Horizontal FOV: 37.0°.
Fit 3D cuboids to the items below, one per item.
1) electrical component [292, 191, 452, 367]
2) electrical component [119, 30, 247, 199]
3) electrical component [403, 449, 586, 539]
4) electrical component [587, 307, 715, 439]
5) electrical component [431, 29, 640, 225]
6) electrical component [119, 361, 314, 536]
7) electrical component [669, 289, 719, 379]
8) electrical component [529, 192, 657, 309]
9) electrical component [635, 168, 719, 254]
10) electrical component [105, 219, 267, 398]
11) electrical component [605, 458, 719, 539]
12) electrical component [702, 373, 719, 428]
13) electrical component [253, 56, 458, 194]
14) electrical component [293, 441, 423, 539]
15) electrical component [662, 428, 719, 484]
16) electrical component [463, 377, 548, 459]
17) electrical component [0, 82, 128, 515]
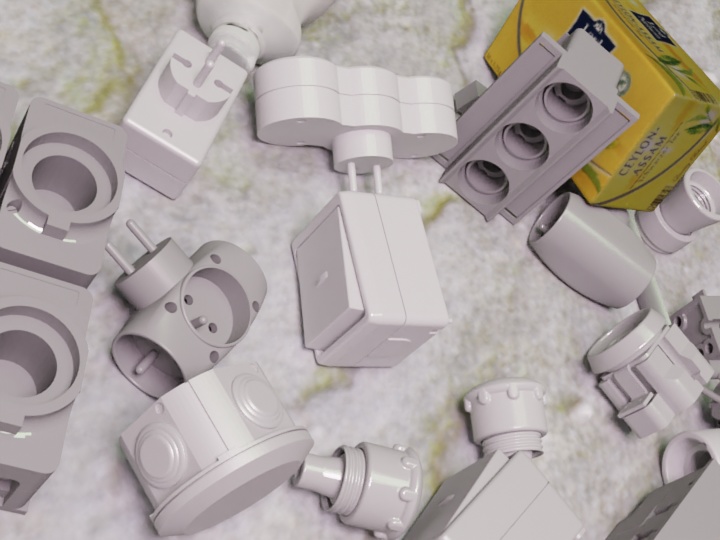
[{"bbox_3d":[0.000,0.000,0.601,0.061,0.062,0.096,4,60,-33],"label":"electrical component"},{"bbox_3d":[-0.093,-0.097,0.590,0.047,0.076,0.083,31,49,-14],"label":"electrical component"},{"bbox_3d":[0.057,0.143,0.548,0.061,0.062,0.096,51,47,4],"label":"electrical component"},{"bbox_3d":[0.184,0.062,0.692,0.057,0.058,0.078,51,47,0],"label":"electrical component"},{"bbox_3d":[0.113,-0.095,0.699,0.079,0.121,0.063,39,44,-8],"label":"electrical component"},{"bbox_3d":[-0.066,0.082,0.492,0.080,0.080,0.051,-19,68,-41],"label":"electrical component"},{"bbox_3d":[0.257,0.046,0.760,0.055,0.048,0.066,2,61,-25],"label":"electrical component"},{"bbox_3d":[0.164,-0.025,0.743,0.077,0.043,0.079,36,47,-9],"label":"electrical component"},{"bbox_3d":[0.239,-0.043,0.797,0.045,0.055,0.045,17,53,-25],"label":"electrical component"},{"bbox_3d":[-0.095,0.010,0.536,0.079,0.044,0.077,51,45,-15],"label":"electrical component"},{"bbox_3d":[0.169,0.203,0.587,0.186,0.060,0.105,-33,83,-43],"label":"electrical component"},{"bbox_3d":[0.261,0.092,0.718,0.077,0.066,0.047,31,49,-14],"label":"electrical component"},{"bbox_3d":[0.001,-0.082,0.662,0.138,0.052,0.073,2,77,-34],"label":"electrical component"},{"bbox_3d":[-0.002,0.107,0.544,0.062,0.048,0.048,17,53,-17],"label":"electrical component"},{"bbox_3d":[0.226,0.127,0.680,0.047,0.055,0.055,5,59,-28],"label":"electrical component"},{"bbox_3d":[0.086,0.094,0.613,0.048,0.048,0.062,8,65,-31],"label":"electrical component"},{"bbox_3d":[-0.175,0.001,0.482,0.105,0.060,0.186,19,52,-23],"label":"electrical component"}]
